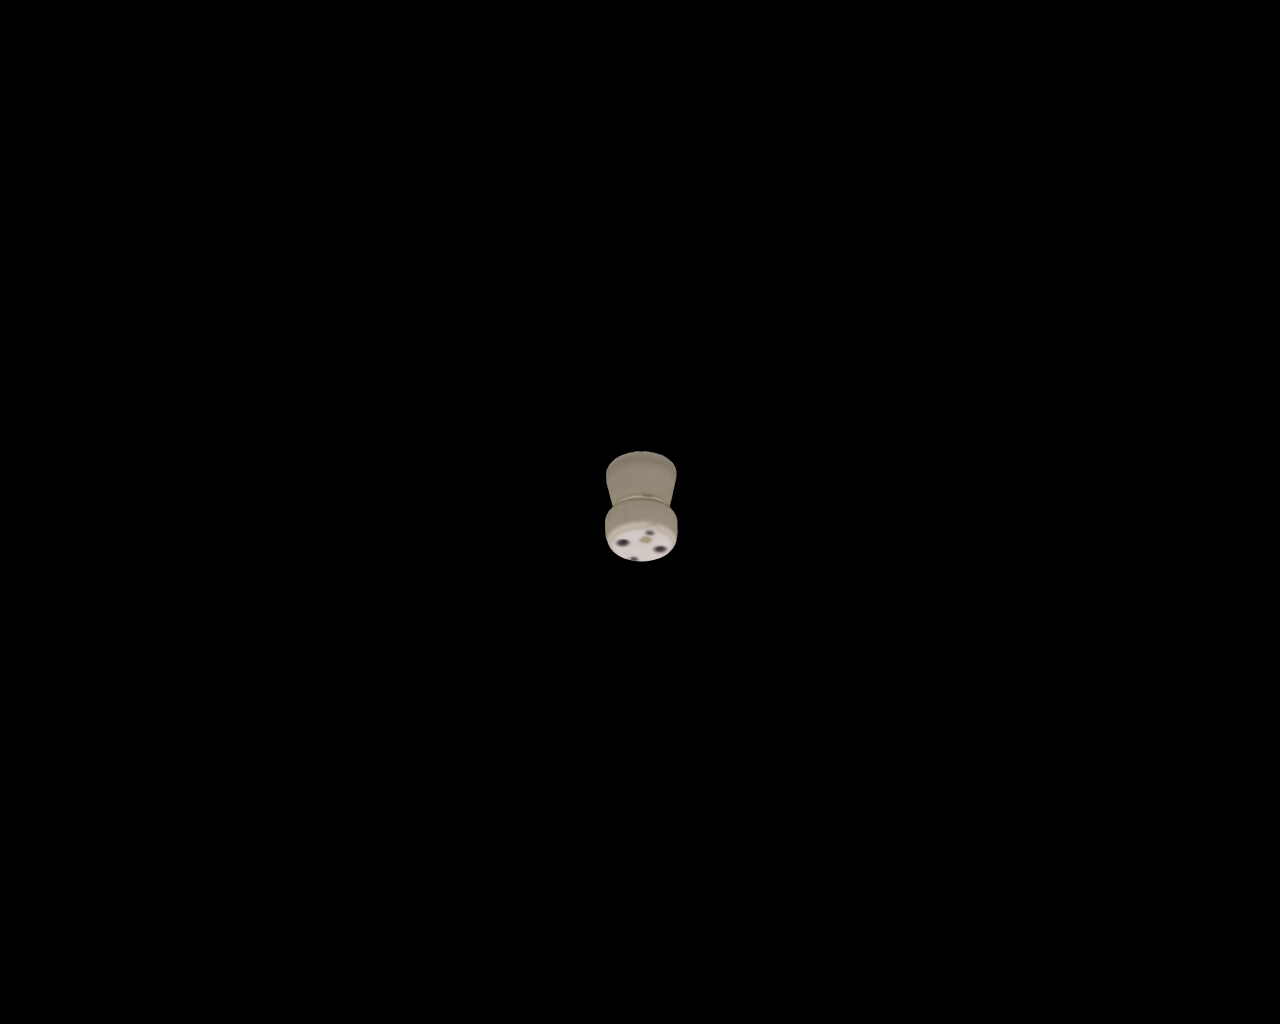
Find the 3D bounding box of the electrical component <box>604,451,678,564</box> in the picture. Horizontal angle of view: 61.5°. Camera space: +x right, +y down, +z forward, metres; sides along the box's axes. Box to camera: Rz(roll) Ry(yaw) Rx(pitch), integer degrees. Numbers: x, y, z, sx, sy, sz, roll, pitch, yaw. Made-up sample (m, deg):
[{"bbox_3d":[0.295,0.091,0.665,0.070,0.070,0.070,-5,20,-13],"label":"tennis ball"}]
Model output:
[{"bbox_3d":[0.001,-0.003,0.650,0.045,0.055,0.044,0,-34,0],"label":"electrical component"}]
